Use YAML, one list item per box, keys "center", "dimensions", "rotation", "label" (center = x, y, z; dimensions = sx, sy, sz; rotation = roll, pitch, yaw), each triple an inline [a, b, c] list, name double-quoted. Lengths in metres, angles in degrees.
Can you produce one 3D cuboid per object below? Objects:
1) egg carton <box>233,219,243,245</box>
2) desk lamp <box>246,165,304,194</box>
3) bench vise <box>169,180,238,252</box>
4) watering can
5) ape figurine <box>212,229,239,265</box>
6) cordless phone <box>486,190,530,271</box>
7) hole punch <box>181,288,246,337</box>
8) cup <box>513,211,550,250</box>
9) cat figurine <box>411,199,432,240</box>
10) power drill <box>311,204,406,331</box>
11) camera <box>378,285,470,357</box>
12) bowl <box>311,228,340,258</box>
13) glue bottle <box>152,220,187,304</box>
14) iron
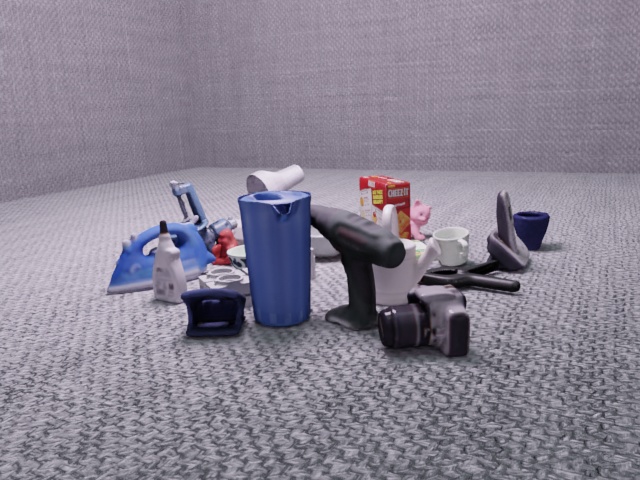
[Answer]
- center: [-0.230, -0.018, 1.664]
  dimensions: [0.150, 0.069, 0.107]
  rotation: [4, 15, 24]
  label: "egg carton"
- center: [-0.116, -0.118, 1.754]
  dimensions: [0.204, 0.214, 0.117]
  rotation: [-14, 17, -39]
  label: "desk lamp"
- center: [-0.325, -0.054, 1.507]
  dimensions: [0.121, 0.220, 0.208]
  rotation: [7, 17, 36]
  label: "bench vise"
- center: [0.151, 0.025, 1.149]
  dimensions: [0.173, 0.194, 0.101]
  rotation: [-3, 14, -2]
  label: "watering can"
- center: [-0.240, 0.016, 1.474]
  dimensions: [0.076, 0.092, 0.077]
  rotation: [-11, 16, -31]
  label: "ape figurine"
- center: [0.444, -0.030, 1.347]
  dimensions: [0.094, 0.185, 0.148]
  rotation: [3, 15, 23]
  label: "cordless phone"
- center: [-0.192, 0.119, 1.036]
  dimensions: [0.108, 0.091, 0.101]
  rotation: [-2, 13, 2]
  label: "hole punch"
- center: [0.559, -0.024, 1.501]
  dimensions: [0.118, 0.095, 0.091]
  rotation: [-12, 17, -36]
  label: "cup"
- center: [0.266, -0.061, 1.655]
  dimensions: [0.128, 0.118, 0.067]
  rotation: [-3, 14, -4]
  label: "cat figurine"
- center: [0.054, 0.048, 1.039]
  dimensions: [0.076, 0.208, 0.228]
  rotation: [-15, 18, -42]
  label: "power drill"
- center: [0.162, 0.123, 0.937]
  dimensions: [0.137, 0.101, 0.143]
  rotation: [-4, 14, -8]
  label: "camera"
- center: [0.014, 0.005, 1.513]
  dimensions: [0.167, 0.075, 0.167]
  rotation: [-2, 13, 1]
  label: "bowl"
- center: [-0.318, 0.044, 1.196]
  dimensions: [0.077, 0.173, 0.037]
  rotation: [6, 16, 30]
  label: "glue bottle"
- center: [-0.378, 0.029, 1.336]
  dimensions: [0.259, 0.141, 0.118]
  rotation: [-15, 18, -42]
  label: "iron"
